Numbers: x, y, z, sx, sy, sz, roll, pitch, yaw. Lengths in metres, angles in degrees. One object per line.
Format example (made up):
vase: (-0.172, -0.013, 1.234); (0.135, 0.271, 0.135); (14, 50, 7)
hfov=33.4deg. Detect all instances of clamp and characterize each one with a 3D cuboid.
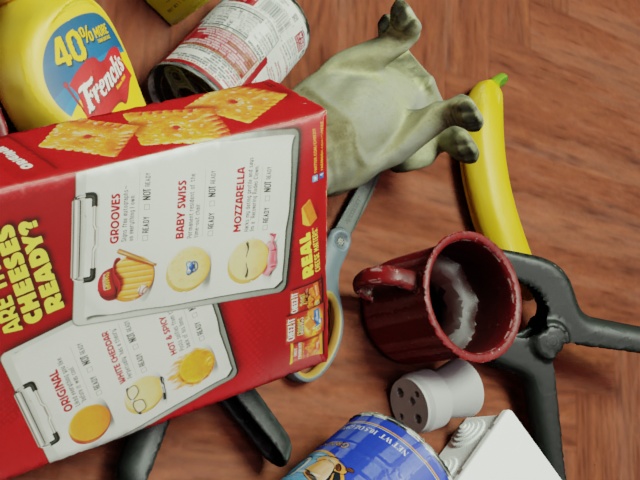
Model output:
clamp: (0.187, 0.074, 0.841); (0.164, 0.036, 0.210); (-39, 100, -7)
clamp: (-0.089, 0.076, 0.670); (0.120, 0.039, 0.171); (-14, 82, -42)

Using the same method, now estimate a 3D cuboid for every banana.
banana: (0.145, -0.049, 0.868); (0.069, 0.037, 0.198); (3, 77, -35)

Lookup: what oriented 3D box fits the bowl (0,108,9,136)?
bowl: (-0.251, -0.040, 0.571); (0.161, 0.055, 0.162); (9, 74, -34)

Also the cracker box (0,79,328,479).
cracker box: (-0.100, 0.016, 0.578); (0.213, 0.072, 0.164); (-17, 122, -28)

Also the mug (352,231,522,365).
mug: (0.075, 0.043, 0.768); (0.117, 0.082, 0.093); (17, 69, -32)

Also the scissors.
scissors: (-0.005, 0.001, 0.762); (0.096, 0.016, 0.201); (26, 65, -28)

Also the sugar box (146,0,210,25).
sugar box: (-0.052, -0.234, 0.737); (0.048, 0.094, 0.176); (41, 58, -22)

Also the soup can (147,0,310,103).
soup can: (-0.060, -0.121, 0.720); (0.068, 0.069, 0.102); (48, 56, -17)

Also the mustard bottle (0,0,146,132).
mustard bottle: (-0.145, -0.086, 0.633); (0.096, 0.058, 0.191); (-44, 116, -54)

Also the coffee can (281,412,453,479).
coffee can: (0.008, 0.189, 0.672); (0.140, 0.103, 0.103); (-34, 99, -36)
